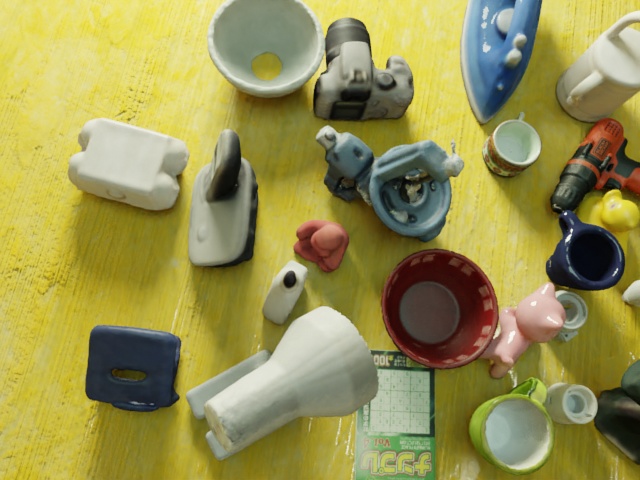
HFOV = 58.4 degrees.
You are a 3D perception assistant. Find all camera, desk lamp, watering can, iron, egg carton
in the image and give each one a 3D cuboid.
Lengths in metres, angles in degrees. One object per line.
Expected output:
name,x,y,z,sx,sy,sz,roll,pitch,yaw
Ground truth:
camera,0.061,-0.256,0.836,0.143,0.100,0.137,-2,76,-7
desk lamp,-0.050,0.174,0.655,0.203,0.213,0.118,-28,81,-13
watering can,0.444,-0.265,0.839,0.101,0.194,0.173,33,74,2
iron,0.287,-0.317,0.860,0.118,0.141,0.258,13,75,-4
egg carton,-0.257,-0.101,0.773,0.150,0.069,0.107,14,75,-3

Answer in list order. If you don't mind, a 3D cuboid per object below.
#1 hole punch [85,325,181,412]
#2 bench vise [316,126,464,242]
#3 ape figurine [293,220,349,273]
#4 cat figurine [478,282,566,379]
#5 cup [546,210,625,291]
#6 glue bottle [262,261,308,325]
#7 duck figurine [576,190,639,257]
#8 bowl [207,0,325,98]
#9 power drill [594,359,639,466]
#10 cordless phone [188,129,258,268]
hole punch,-0.226,0.157,0.701,0.108,0.091,0.101,7,75,-5
bench vise,0.087,-0.080,0.734,0.207,0.219,0.121,17,74,-3
ape figurine,0.007,0.003,0.769,0.076,0.092,0.078,-19,79,-11
cat figurine,0.274,0.121,0.760,0.067,0.117,0.128,43,75,5
cup,0.354,0.021,0.807,0.092,0.095,0.118,-23,80,-12
glue bottle,-0.040,0.059,0.707,0.037,0.173,0.078,27,74,1
duck figurine,0.427,-0.023,0.832,0.077,0.086,0.104,-7,77,-9
bowl,-0.078,-0.273,0.837,0.167,0.074,0.167,2,76,-7
power drill,0.449,0.239,0.705,0.229,0.208,0.076,41,75,4
cordless phone,-0.124,-0.048,0.717,0.094,0.185,0.147,1,76,-7
